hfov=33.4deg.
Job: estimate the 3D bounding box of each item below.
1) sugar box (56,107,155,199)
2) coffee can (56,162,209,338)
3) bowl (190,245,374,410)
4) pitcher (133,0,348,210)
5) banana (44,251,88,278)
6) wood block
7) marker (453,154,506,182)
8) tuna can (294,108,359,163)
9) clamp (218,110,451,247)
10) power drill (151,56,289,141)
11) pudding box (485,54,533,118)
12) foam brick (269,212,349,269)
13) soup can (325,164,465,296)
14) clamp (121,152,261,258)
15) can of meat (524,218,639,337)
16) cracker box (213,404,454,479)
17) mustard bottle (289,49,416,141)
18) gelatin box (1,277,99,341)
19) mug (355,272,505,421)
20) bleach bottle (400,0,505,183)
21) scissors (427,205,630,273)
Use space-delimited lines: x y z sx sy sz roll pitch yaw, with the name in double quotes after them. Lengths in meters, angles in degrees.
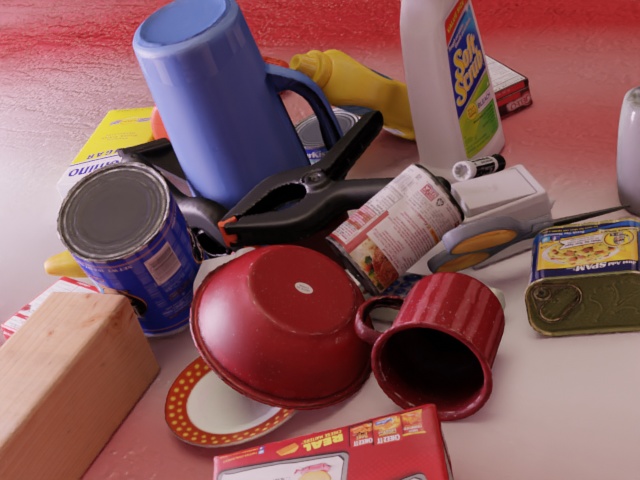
-0.244 -0.103 1.307 0.093 0.048 0.176 -4 33 17 "sugar box"
-0.161 0.011 0.961 0.103 0.140 0.103 -6 57 10 "coffee can"
-0.022 0.057 0.869 0.162 0.055 0.162 12 45 -12 "bowl"
-0.082 -0.121 1.067 0.145 0.243 0.149 22 55 42 "pitcher"
-0.177 0.026 1.064 0.198 0.037 0.069 9 24 22 "banana"
-0.233 0.142 0.888 0.090 0.091 0.205 1 37 28 "wood block"
0.156 -0.071 1.033 0.020 0.020 0.121 -1 7 26 "marker"
0.009 -0.114 1.207 0.086 0.034 0.086 -13 32 8 "tuna can"
0.008 -0.043 0.998 0.209 0.036 0.165 -29 37 -13 "clamp"
-0.144 -0.188 1.333 0.184 0.057 0.187 12 41 9 "power drill"
0.172 -0.168 1.203 0.090 0.039 0.114 -24 34 -11 "pudding box"
-0.007 0.001 1.025 0.078 0.051 0.053 -15 34 7 "foam brick"
0.064 -0.009 0.912 0.102 0.068 0.069 -41 35 -5 "soup can"
-0.133 -0.010 1.084 0.172 0.120 0.039 32 59 26 "clamp"
0.220 0.028 0.863 0.102 0.057 0.084 -6 32 18 "can of meat"
0.014 0.215 0.671 0.164 0.072 0.213 -15 33 8 "cracker box"
0.043 -0.157 1.126 0.096 0.191 0.058 24 96 48 "mustard bottle"
-0.258 0.078 1.055 0.073 0.030 0.089 13 43 38 "gelatin box"
0.084 0.074 0.824 0.117 0.093 0.081 17 37 12 "mug"
0.118 -0.184 1.052 0.068 0.251 0.102 12 43 39 "bleach bottle"
0.174 -0.002 0.927 0.201 0.016 0.096 -6 -24 -38 "scissors"
